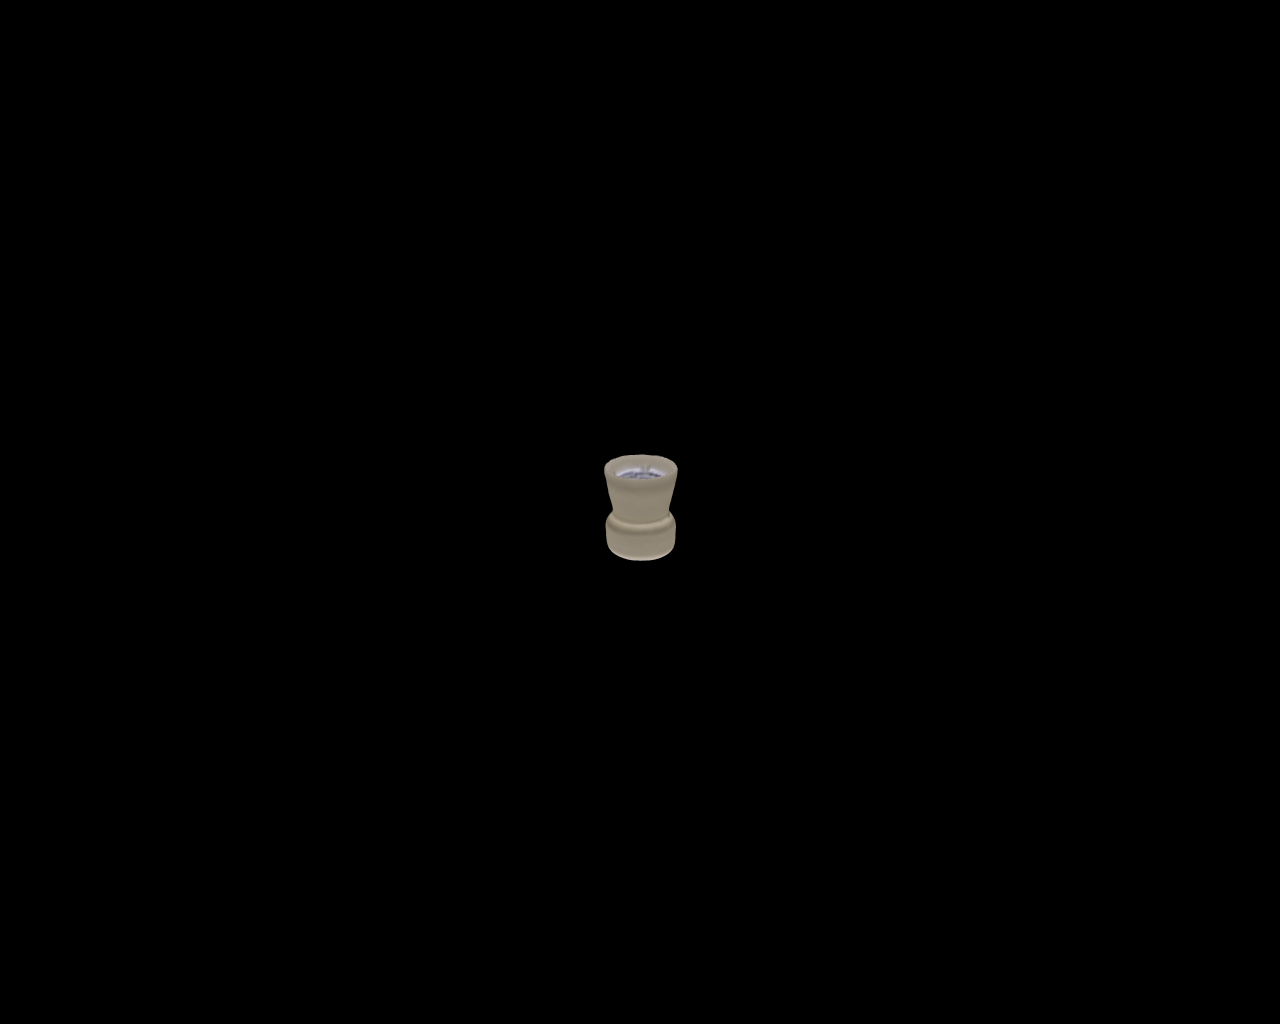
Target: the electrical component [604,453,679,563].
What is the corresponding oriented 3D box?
[{"bbox_3d":[0.001,-0.003,0.650,0.045,0.055,0.045,0,24,0],"label":"electrical component"}]
